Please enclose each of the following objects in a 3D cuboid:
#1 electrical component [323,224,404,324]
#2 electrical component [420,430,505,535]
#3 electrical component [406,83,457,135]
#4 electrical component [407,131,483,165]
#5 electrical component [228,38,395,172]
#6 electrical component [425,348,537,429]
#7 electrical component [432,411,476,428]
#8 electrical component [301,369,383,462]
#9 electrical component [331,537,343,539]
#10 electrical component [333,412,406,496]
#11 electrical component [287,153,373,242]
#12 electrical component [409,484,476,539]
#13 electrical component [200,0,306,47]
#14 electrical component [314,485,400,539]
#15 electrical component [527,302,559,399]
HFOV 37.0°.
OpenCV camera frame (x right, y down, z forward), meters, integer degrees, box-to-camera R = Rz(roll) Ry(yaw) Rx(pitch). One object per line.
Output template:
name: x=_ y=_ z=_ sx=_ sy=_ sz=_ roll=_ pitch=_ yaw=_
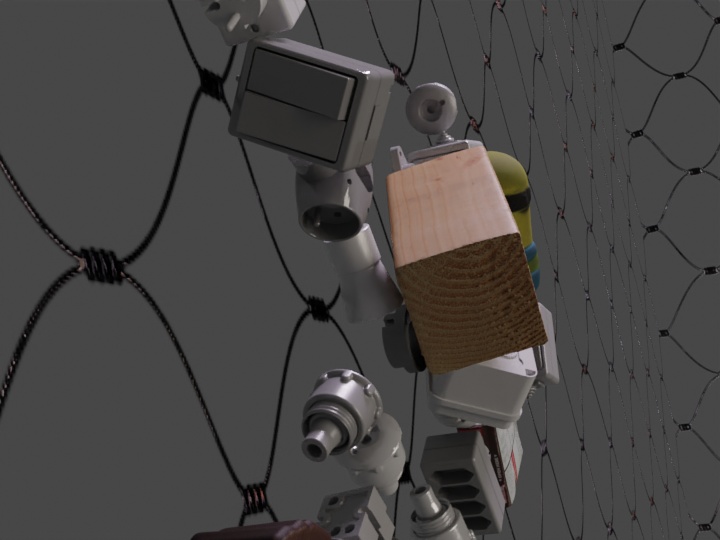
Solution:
electrical component: x=0.000 y=0.000 z=0.768 sx=0.065 sy=0.044 sz=0.044 roll=69 pitch=23 yaw=-14
electrical component: x=0.090 y=0.169 z=0.911 sx=0.075 sy=0.047 sz=0.083 roll=-69 pitch=143 yaw=-55
electrical component: x=0.070 y=-0.156 z=1.022 sx=0.062 sy=0.048 sz=0.048 roll=-59 pitch=135 yaw=-70
electrical component: x=0.083 y=-0.080 z=0.989 sx=0.061 sy=0.062 sz=0.096 roll=-13 pitch=93 yaw=-69
electrical component: x=-0.037 y=-0.104 z=0.657 sx=0.061 sy=0.096 sz=0.061 roll=-30 pitch=138 yaw=-68
electrical component: x=0.096 y=0.071 z=0.889 sx=0.113 sy=0.078 sz=0.057 roll=-88 pitch=-165 yaw=-59
electrical component: x=0.079 y=0.114 z=0.918 sx=0.078 sy=0.040 sz=0.040 roll=23 pitch=59 yaw=-65
electrical component: x=-0.017 y=0.095 z=0.676 sx=0.062 sy=0.048 sz=0.048 roll=-51 pitch=128 yaw=-55
electrical component: x=-0.002 y=0.198 z=0.614 sx=0.043 sy=0.079 sz=0.077 roll=-33 pitch=112 yaw=-57
electrical component: x=0.010 y=0.129 z=0.729 sx=0.048 sy=0.048 sz=0.062 roll=-80 pitch=157 yaw=-43
electrical component: x=-0.024 y=-0.073 z=0.734 sx=0.079 sy=0.043 sz=0.077 roll=55 pitch=32 yaw=-48
electrical component: x=0.057 y=0.194 z=0.821 sx=0.062 sy=0.048 sz=0.048 roll=66 pitch=24 yaw=-15
electrical component: x=-0.073 y=-0.169 z=0.648 sx=0.076 sy=0.047 sz=0.065 roll=-73 pitch=146 yaw=-53
electrical component: x=0.000 y=0.174 z=0.679 sx=0.055 sy=0.048 sz=0.066 roll=61 pitch=26 yaw=-23
electrical component: x=0.172 y=0.087 z=1.140 sx=0.061 sy=0.062 sz=0.096 roll=33 pitch=50 yaw=-62
